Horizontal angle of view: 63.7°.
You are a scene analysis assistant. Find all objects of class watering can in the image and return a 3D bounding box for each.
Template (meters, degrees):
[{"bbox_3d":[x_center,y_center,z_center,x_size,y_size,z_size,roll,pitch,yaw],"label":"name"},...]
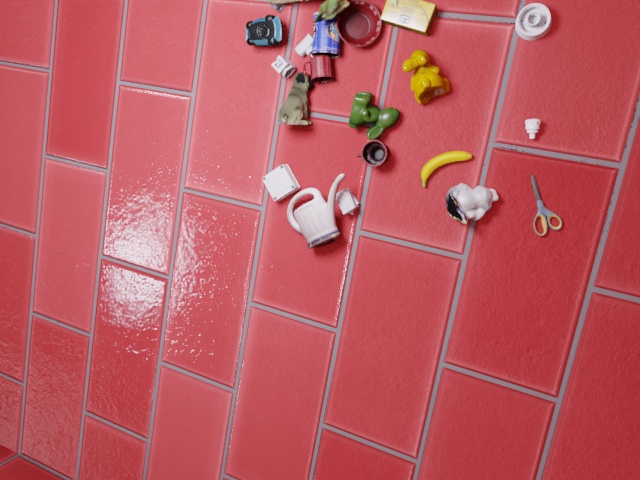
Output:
[{"bbox_3d":[0.006,-0.095,1.896,0.343,0.105,0.225,-26,88,45],"label":"watering can"}]

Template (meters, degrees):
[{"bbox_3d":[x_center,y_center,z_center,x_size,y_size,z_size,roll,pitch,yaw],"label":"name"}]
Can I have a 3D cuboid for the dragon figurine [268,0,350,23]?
[{"bbox_3d":[0.005,-0.842,1.778,0.408,0.120,0.248,-19,52,20],"label":"dragon figurine"}]

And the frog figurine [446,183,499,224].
[{"bbox_3d":[0.511,-0.135,1.739,0.160,0.121,0.139,-29,75,-14],"label":"frog figurine"}]
